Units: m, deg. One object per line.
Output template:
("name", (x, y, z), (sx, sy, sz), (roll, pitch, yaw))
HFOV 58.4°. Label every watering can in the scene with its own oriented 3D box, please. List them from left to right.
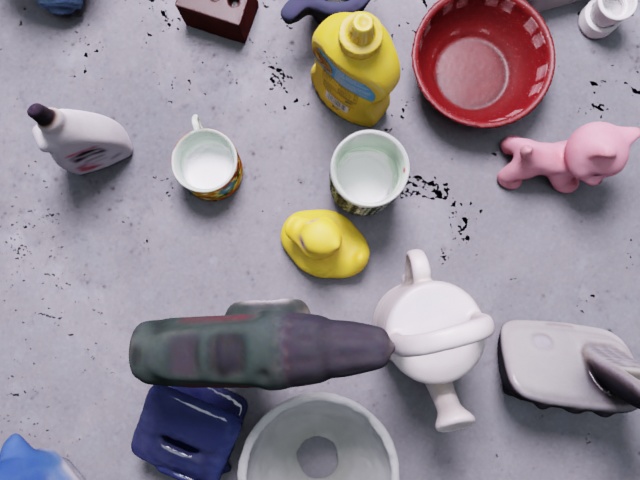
("watering can", (0.115, 0.098, 0.567), (0.101, 0.194, 0.173), (-33, 87, -3))

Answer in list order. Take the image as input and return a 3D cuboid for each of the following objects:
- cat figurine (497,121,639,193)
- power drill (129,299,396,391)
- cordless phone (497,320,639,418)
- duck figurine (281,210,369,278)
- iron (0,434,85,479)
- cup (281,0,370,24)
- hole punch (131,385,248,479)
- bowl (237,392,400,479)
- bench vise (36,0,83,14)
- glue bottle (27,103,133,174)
("cat figurine", (0.272, -0.093, 0.622), (0.128, 0.117, 0.067), (2, 86, -1))
("power drill", (-0.054, 0.098, 0.557), (0.229, 0.208, 0.076), (-4, 86, -1))
("cordless phone", (0.268, 0.134, 0.572), (0.147, 0.185, 0.094), (4, 86, 0))
("duck figurine", (0.006, 0.002, 0.626), (0.104, 0.086, 0.077), (25, 86, 1))
("iron", (-0.279, 0.331, 0.570), (0.118, 0.141, 0.258), (-41, 87, -3))
("cup", (0.006, -0.268, 0.641), (0.118, 0.095, 0.091), (-40, 87, -3))
("hole punch", (-0.138, 0.206, 0.606), (0.108, 0.091, 0.101), (22, 86, 1))
("bowl", (-0.002, 0.242, 0.615), (0.167, 0.074, 0.167), (0, 86, -1))
("bench vise", (-0.311, -0.369, 0.580), (0.121, 0.219, 0.207), (-20, 86, -2))
("glue bottle", (-0.253, -0.108, 0.585), (0.078, 0.173, 0.037), (-26, 86, -2))
